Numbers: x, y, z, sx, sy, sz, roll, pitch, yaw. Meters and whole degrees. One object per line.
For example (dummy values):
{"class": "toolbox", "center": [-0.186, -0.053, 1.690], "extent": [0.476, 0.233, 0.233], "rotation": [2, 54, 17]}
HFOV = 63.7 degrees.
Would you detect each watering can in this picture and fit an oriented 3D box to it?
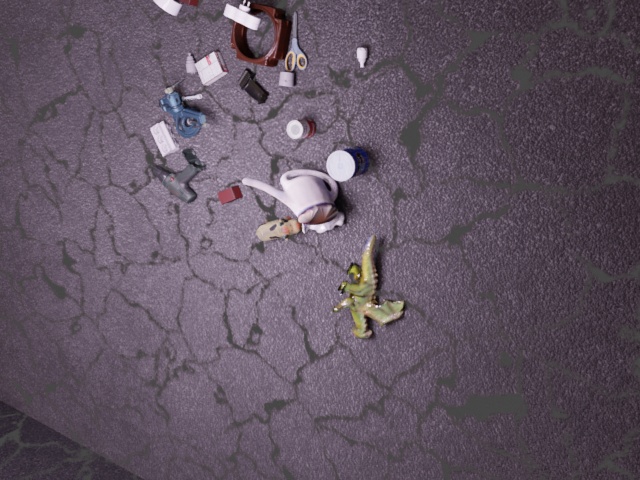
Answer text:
{"class": "watering can", "center": [-0.077, -0.148, 1.753], "extent": [0.228, 0.349, 0.101], "rotation": [62, 145, 28]}

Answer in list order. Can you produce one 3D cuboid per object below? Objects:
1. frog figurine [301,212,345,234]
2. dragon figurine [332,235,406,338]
{"class": "frog figurine", "center": [0.006, -0.094, 1.875], "extent": [0.160, 0.122, 0.137], "rotation": [-8, 91, -8]}
{"class": "dragon figurine", "center": [0.193, 0.197, 1.855], "extent": [0.243, 0.124, 0.403], "rotation": [27, 116, -1]}
